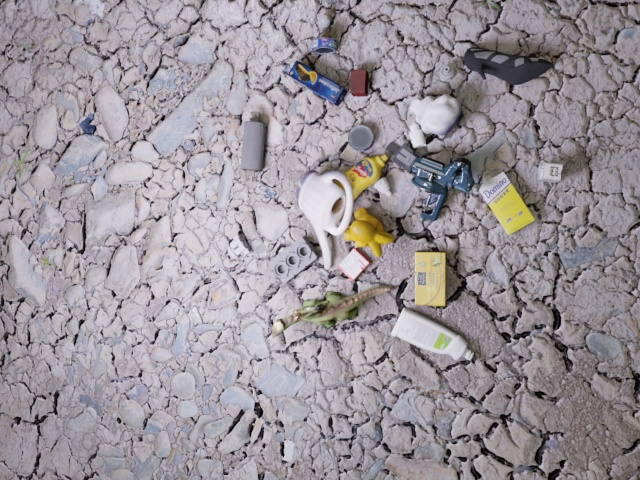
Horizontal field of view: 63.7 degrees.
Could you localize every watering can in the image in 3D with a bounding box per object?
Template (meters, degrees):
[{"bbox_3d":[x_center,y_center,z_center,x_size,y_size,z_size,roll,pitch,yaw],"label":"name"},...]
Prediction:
[{"bbox_3d":[0.005,-0.086,1.699,0.227,0.105,0.340,40,128,32],"label":"watering can"}]

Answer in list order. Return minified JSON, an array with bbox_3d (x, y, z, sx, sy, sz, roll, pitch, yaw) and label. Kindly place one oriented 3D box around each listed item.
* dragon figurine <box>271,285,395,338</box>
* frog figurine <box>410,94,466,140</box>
[{"bbox_3d":[0.027,0.219,1.637,0.408,0.242,0.123,-25,80,16],"label":"dragon figurine"},{"bbox_3d":[0.363,-0.402,1.619,0.159,0.125,0.135,35,118,1],"label":"frog figurine"}]
